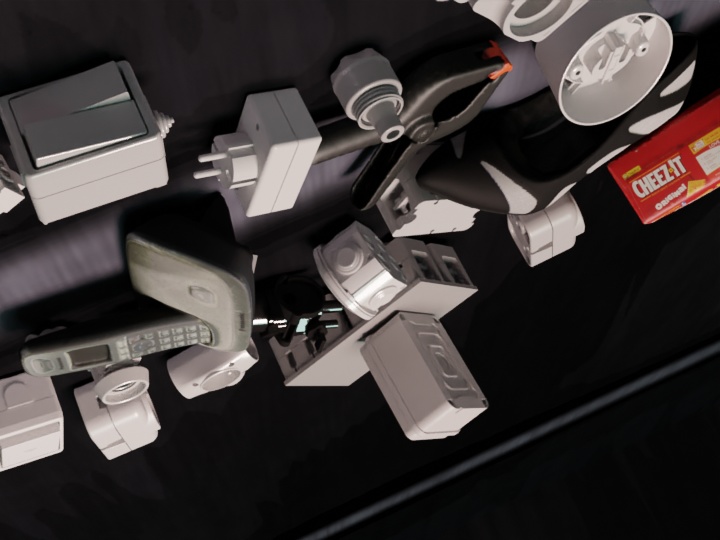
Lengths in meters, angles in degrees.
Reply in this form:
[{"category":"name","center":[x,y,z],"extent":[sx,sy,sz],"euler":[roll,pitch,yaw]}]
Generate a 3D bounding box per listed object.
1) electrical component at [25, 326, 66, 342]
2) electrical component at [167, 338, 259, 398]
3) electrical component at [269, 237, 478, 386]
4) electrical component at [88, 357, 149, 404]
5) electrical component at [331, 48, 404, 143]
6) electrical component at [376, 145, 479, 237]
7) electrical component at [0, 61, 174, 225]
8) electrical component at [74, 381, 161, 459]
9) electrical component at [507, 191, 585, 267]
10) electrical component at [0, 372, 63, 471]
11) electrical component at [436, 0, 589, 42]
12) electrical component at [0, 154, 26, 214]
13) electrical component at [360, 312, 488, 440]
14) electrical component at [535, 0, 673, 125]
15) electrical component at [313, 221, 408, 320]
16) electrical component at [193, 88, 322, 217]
[{"category":"electrical component","center":[-0.248,0.063,0.880],"extent":[0.035,0.035,0.061],"euler":[-35,154,18]},{"category":"electrical component","center":[-0.136,0.092,1.048],"extent":[0.077,0.044,0.079],"euler":[-29,157,7]},{"category":"electrical component","center":[0.009,0.042,1.077],"extent":[0.186,0.060,0.105],"euler":[-39,154,27]},{"category":"electrical component","center":[-0.212,0.082,0.932],"extent":[0.048,0.055,0.066],"euler":[-11,152,-33]},{"category":"electrical component","center":[0.010,-0.116,0.736],"extent":[0.043,0.062,0.043],"euler":[-22,157,-10]},{"category":"electrical component","center":[0.060,-0.067,0.903],"extent":[0.089,0.055,0.050],"euler":[-7,150,-39]},{"category":"electrical component","center":[-0.157,-0.080,0.637],"extent":[0.096,0.061,0.061],"euler":[-20,156,-15]},{"category":"electrical component","center":[-0.230,0.137,1.033],"extent":[0.059,0.053,0.095],"euler":[-22,157,-10]},{"category":"electrical component","center":[0.185,-0.050,1.075],"extent":[0.059,0.053,0.095],"euler":[-26,157,-1]},{"category":"electrical component","center":[-0.299,0.138,0.951],"extent":[0.062,0.061,0.096],"euler":[-16,155,-23]},{"category":"electrical component","center":[0.091,-0.206,0.636],"extent":[0.105,0.060,0.186],"euler":[-40,154,28]},{"category":"electrical component","center":[-0.241,-0.046,0.642],"extent":[0.055,0.048,0.066],"euler":[-38,156,7]},{"category":"electrical component","center":[0.060,0.102,1.032],"extent":[0.057,0.113,0.078],"euler":[-42,153,25]},{"category":"electrical component","center":[0.185,-0.165,0.817],"extent":[0.099,0.064,0.099],"euler":[-22,157,-10]},{"category":"electrical component","center":[0.000,0.000,0.954],"extent":[0.051,0.080,0.080],"euler":[-38,155,12]},{"category":"electrical component","center":[-0.079,-0.077,0.745],"extent":[0.076,0.047,0.083],"euler":[-14,154,-27]}]
